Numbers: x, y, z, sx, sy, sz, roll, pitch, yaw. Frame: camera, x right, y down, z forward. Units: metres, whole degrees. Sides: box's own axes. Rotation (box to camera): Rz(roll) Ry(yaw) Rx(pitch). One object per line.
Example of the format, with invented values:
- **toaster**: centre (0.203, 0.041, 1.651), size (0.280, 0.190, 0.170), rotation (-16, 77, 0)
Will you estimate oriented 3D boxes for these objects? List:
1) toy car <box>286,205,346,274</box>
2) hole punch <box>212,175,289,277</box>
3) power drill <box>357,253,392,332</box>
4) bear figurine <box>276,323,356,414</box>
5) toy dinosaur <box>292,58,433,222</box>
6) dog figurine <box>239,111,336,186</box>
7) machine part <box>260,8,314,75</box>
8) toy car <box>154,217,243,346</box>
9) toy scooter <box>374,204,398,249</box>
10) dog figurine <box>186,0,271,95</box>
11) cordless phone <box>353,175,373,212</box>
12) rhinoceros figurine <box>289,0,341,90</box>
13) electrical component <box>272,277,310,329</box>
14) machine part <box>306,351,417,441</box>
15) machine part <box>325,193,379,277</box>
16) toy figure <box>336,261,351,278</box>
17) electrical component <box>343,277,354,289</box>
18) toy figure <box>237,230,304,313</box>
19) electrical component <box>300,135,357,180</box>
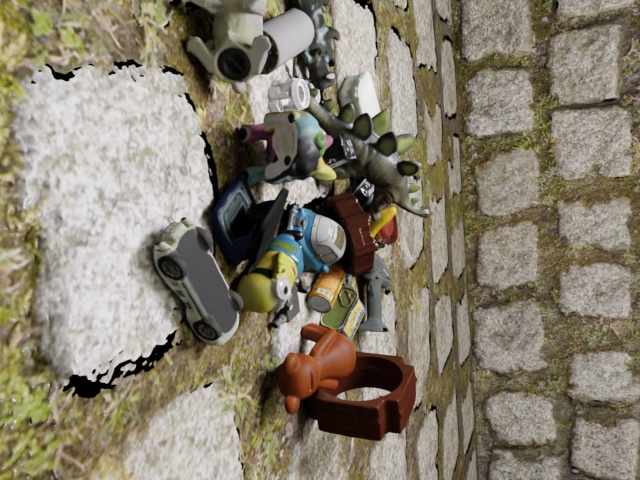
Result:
- **toy car**: centre (-0.002, -0.003, 1.052), size (0.161, 0.103, 0.109), rotation (55, 40, -53)
- **hole punch**: centre (-0.114, -0.028, 0.849), size (0.142, 0.092, 0.115), rotation (-69, 178, -45)
- **power drill**: centre (0.127, 0.132, 1.371), size (0.232, 0.086, 0.207), rotation (31, 53, -65)
- **bear figurine**: centre (-0.026, 0.237, 1.003), size (0.196, 0.132, 0.120), rotation (-14, 100, -47)
- **toy dinosaur**: centre (0.090, -0.188, 1.154), size (0.471, 0.198, 0.105), rotation (34, 38, -22)
- **dog figurine**: centre (-0.026, -0.152, 0.932), size (0.219, 0.192, 0.108), rotation (-7, 89, -50)
- **machine part**: centre (-0.073, -0.352, 0.947), size (0.243, 0.079, 0.079), rotation (-57, 138, -50)
- **toy car**: centre (-0.166, 0.062, 0.742), size (0.073, 0.056, 0.201), rotation (-56, 137, -43)
- **toy scooter**: centre (0.174, -0.031, 1.481), size (0.184, 0.075, 0.135), rotation (-53, 137, -60)
- **dog figurine**: centre (-0.121, -0.335, 0.825), size (0.191, 0.121, 0.172), rotation (-82, -177, -55)
- **cordless phone**: centre (0.090, -0.156, 1.320), size (0.146, 0.089, 0.184), rotation (-49, 121, -54)
- **rhinoceros figurine**: centre (-0.008, -0.405, 1.099), size (0.112, 0.073, 0.190), rotation (-57, 138, -54)
- **electrical component**: centre (-0.056, 0.111, 0.993), size (0.102, 0.045, 0.078), rotation (-27, 112, -63)
- **machine part**: centre (0.089, 0.317, 1.112), size (0.201, 0.201, 0.087), rotation (-41, 128, -60)
- **machine part**: centre (0.063, -0.013, 1.138), size (0.179, 0.056, 0.179), rotation (163, -90, -77)
- **toy figure**: centre (0.066, 0.015, 1.257), size (0.064, 0.058, 0.154), rotation (43, 55, -50)
- **electrical component**: centre (0.059, 0.127, 1.274), size (0.063, 0.021, 0.094), rotation (28, 64, -62)
- **toy figure**: centre (-0.078, 0.053, 0.909), size (0.180, 0.089, 0.082), rotation (-73, 144, -52)
- **electrical component**: centre (0.008, -0.163, 1.078), size (0.075, 0.119, 0.047), rotation (-6, 77, -64)
